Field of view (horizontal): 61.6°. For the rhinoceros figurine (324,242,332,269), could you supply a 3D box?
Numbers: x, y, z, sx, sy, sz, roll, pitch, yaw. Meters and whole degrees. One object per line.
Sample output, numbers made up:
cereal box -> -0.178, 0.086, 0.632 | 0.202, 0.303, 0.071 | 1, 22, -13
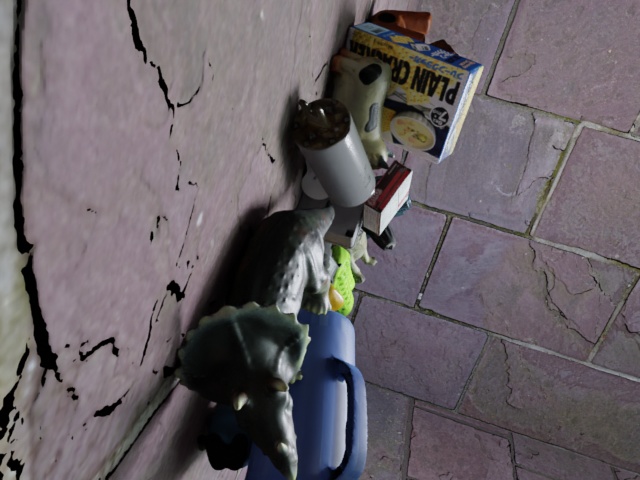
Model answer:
rhinoceros figurine -> 0.003, -0.036, 0.998 | 0.112, 0.073, 0.190 | 91, 15, -56

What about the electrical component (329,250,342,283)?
electrical component -> -0.012, 0.037, 1.083 | 0.119, 0.048, 0.075 | 50, 42, -26

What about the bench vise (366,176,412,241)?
bench vise -> 0.095, -0.110, 1.300 | 0.240, 0.224, 0.129 | 59, 33, -39

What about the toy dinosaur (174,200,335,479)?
toy dinosaur -> -0.047, 0.047, 0.609 | 0.192, 0.131, 0.405 | 100, 4, -54

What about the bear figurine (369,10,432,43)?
bear figurine -> 0.142, -0.355, 1.090 | 0.195, 0.132, 0.120 | 91, 16, -48

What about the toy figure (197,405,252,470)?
toy figure -> -0.113, 0.259, 0.736 | 0.089, 0.082, 0.180 | -62, 179, 6

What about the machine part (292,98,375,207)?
machine part -> 0.024, -0.111, 0.723 | 0.243, 0.079, 0.079 | 54, 52, -62

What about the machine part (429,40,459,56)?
machine part -> 0.171, -0.279, 1.042 | 0.201, 0.087, 0.201 | -29, 173, -20

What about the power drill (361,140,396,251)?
power drill -> 0.087, -0.115, 1.050 | 0.232, 0.086, 0.207 | 59, -10, 40

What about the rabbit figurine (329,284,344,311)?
rabbit figurine -> -0.020, 0.154, 0.866 | 0.162, 0.122, 0.173 | -66, 148, -28

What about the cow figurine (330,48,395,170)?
cow figurine -> 0.066, -0.191, 0.855 | 0.085, 0.127, 0.194 | -56, 160, -59

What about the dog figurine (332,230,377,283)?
dog figurine -> 0.044, -0.006, 1.298 | 0.121, 0.173, 0.190 | -62, 144, -49
